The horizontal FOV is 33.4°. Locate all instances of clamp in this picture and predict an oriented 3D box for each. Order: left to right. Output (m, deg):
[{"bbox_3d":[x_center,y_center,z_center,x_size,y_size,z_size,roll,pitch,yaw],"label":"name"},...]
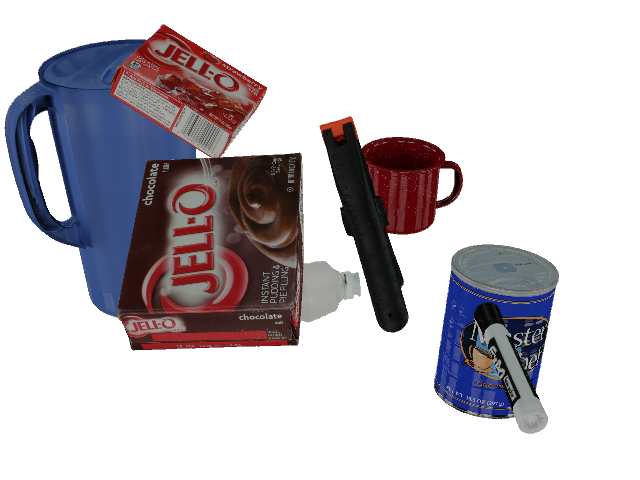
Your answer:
[{"bbox_3d":[0.038,-0.011,0.857,0.039,0.171,0.120,-21,21,2],"label":"clamp"}]

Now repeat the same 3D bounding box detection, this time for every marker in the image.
[{"bbox_3d":[0.125,0.080,0.711,0.020,0.020,0.121,0,33,-8],"label":"marker"}]

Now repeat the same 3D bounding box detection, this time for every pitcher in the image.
[{"bbox_3d":[-0.182,-0.050,0.972,0.149,0.243,0.145,1,28,7],"label":"pitcher"}]

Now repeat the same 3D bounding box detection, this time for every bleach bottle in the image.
[{"bbox_3d":[-0.083,0.055,1.185,0.250,0.068,0.102,-5,36,-5],"label":"bleach bottle"}]

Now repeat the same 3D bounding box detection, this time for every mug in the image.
[{"bbox_3d":[0.101,-0.060,1.186,0.117,0.081,0.093,-5,30,-11],"label":"mug"}]

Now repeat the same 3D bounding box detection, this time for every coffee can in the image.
[{"bbox_3d":[0.171,0.088,1.047,0.103,0.140,0.103,4,24,-2],"label":"coffee can"}]

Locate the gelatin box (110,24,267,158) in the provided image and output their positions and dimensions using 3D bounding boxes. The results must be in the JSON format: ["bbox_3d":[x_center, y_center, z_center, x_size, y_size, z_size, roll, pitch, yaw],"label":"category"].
[{"bbox_3d":[-0.090,-0.104,0.738,0.089,0.030,0.073,32,37,-3],"label":"gelatin box"}]

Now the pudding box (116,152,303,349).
[{"bbox_3d":[-0.055,0.004,0.573,0.090,0.113,0.039,-2,-44,4],"label":"pudding box"}]
